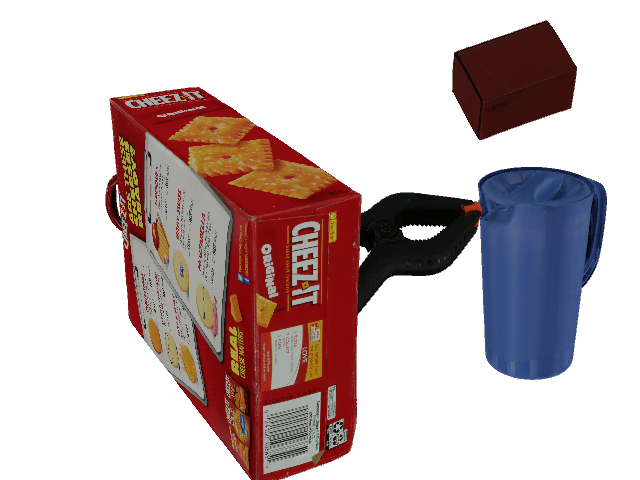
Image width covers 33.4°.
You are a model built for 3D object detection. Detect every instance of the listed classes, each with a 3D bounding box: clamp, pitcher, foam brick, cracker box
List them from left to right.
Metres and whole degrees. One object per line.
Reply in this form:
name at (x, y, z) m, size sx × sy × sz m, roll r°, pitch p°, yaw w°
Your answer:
cracker box at (-0.055, 0.015, 0.639) m, size 0.072 × 0.164 × 0.214 m, roll -12°, pitch 28°, yaw -25°
clamp at (0.057, 0.010, 0.967) m, size 0.209 × 0.164 × 0.036 m, roll -10°, pitch -41°, yaw -15°
foam brick at (0.145, -0.120, 0.803) m, size 0.078 × 0.051 × 0.053 m, roll -19°, pitch -29°, yaw -5°
pitcher at (0.265, 0.038, 1.292) m, size 0.149 × 0.243 × 0.145 m, roll 3°, pitch 24°, yaw 14°

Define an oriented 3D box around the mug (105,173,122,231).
mug at (-0.110, -0.029, 0.839) m, size 0.117 × 0.081 × 0.093 m, roll -4°, pitch 24°, yaw -6°
